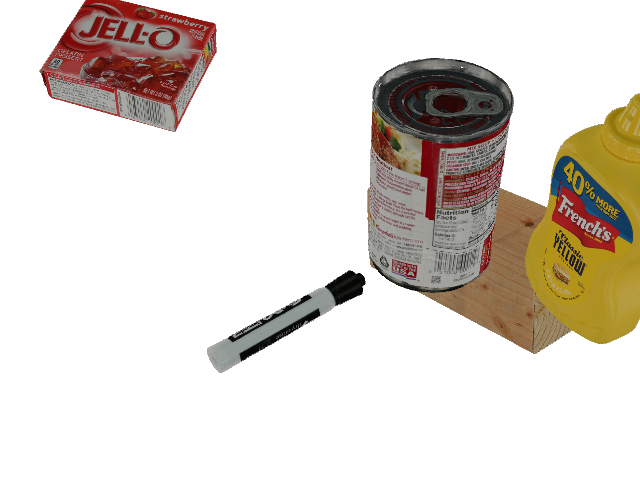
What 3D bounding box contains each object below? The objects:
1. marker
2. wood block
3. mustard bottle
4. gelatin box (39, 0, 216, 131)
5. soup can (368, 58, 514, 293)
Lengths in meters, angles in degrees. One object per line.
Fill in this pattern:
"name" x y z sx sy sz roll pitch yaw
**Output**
"marker" -0.020 0.053 0.721 0.121 0.020 0.020 -28 11 -21
"wood block" 0.145 0.008 0.975 0.090 0.090 0.206 -25 35 -32
"mustard bottle" 0.195 -0.021 0.724 0.058 0.192 0.096 -20 52 -21
"gelatin box" -0.119 -0.114 0.670 0.089 0.073 0.030 16 -34 8
"soup can" 0.059 -0.031 0.545 0.068 0.102 0.068 0 41 0
